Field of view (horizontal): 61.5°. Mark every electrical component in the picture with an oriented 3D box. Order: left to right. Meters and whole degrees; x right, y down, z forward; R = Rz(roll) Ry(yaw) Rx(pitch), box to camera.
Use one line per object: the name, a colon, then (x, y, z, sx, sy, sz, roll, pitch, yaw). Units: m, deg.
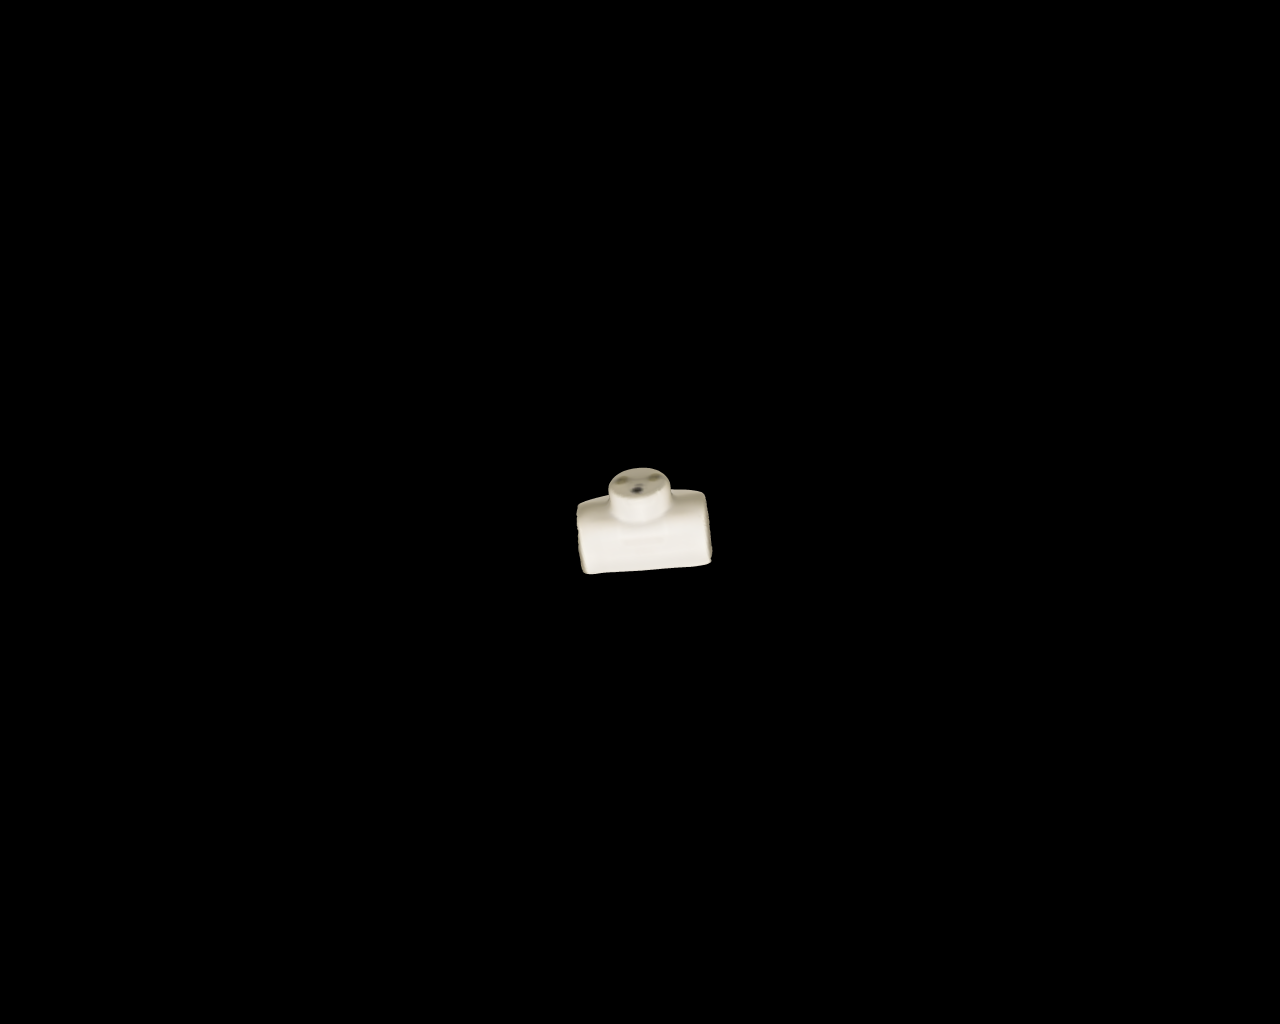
electrical component: (0.001, -0.003, 0.650, 0.077, 0.079, 0.043, -5, 31, 3)
